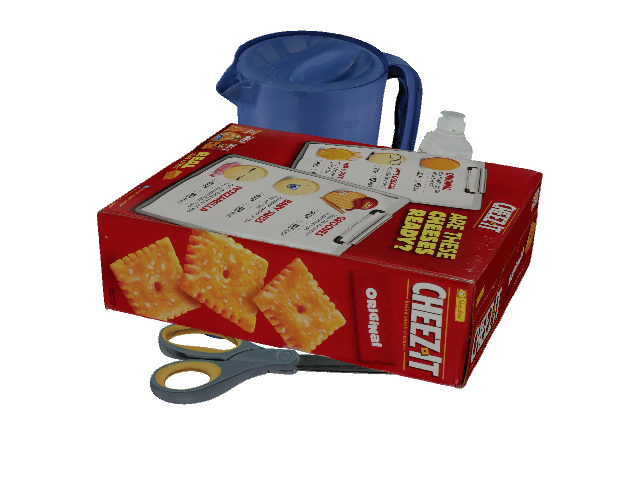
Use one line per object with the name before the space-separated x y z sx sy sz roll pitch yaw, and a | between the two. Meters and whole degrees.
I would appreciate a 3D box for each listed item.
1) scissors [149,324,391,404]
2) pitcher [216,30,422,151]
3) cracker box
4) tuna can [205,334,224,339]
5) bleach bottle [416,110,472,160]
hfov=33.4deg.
scissors | -0.041 0.102 0.804 0.202 0.016 0.096 11 36 21
pitcher | -0.002 -0.060 0.975 0.149 0.243 0.144 14 35 18
cracker box | 0.005 0.000 0.623 0.214 0.072 0.164 11 27 20
tuna can | -0.103 0.070 1.177 0.086 0.034 0.086 1 37 -1
bleach bottle | 0.132 -0.019 1.209 0.068 0.251 0.103 0 21 -23
